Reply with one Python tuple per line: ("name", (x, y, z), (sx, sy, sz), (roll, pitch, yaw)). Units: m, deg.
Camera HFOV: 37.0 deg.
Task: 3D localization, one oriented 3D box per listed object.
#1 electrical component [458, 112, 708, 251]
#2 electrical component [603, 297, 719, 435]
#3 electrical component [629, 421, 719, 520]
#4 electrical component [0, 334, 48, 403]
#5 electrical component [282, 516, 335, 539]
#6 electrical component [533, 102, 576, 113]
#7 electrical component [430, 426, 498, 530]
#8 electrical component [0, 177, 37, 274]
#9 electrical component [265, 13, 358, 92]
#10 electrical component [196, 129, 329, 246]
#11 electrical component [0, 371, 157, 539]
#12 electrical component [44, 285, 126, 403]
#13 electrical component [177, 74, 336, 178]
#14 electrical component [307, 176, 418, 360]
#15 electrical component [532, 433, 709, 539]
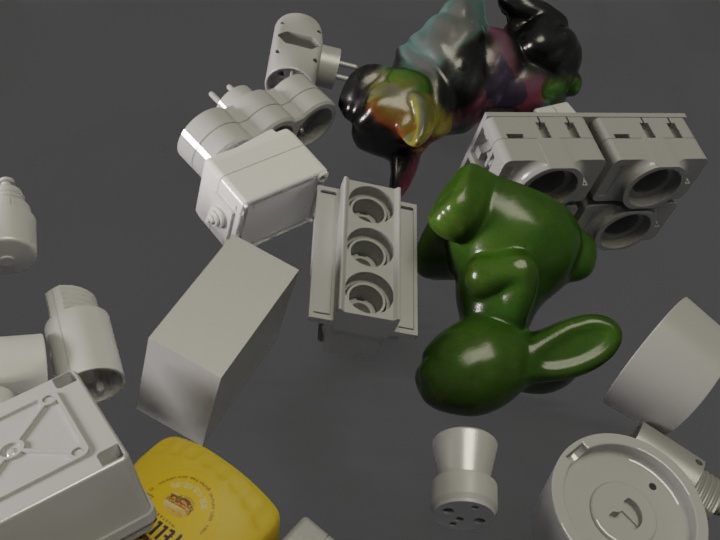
("electrical component", (0.179, -0.071, 0.888), (0.186, 0.105, 0.060), (-3, 53, -20))
("electrical component", (0.226, 0.070, 0.793), (0.064, 0.099, 0.099), (36, 49, 5))
("electrical component", (0.224, 0.148, 0.763), (0.081, 0.043, 0.043), (33, 49, 10))
("electrical component", (-0.234, 0.079, 0.669), (0.077, 0.044, 0.079), (-4, 53, -21))
("electrical component", (-0.033, 0.204, 0.629), (0.076, 0.047, 0.083), (37, 50, 13))
("electrical component", (0.152, -0.101, 0.931), (0.077, 0.065, 0.047), (-16, 58, -29))
("electrical component", (0.070, 0.139, 0.718), (0.045, 0.045, 0.055), (13, 49, -8))
("electrical component", (-0.250, -0.033, 0.760), (0.040, 0.040, 0.078), (0, 52, -18))
("electrical component", (-0.041, -0.182, 0.951), (0.079, 0.043, 0.077), (12, 49, -9))
("electrical component", (-0.083, -0.060, 0.823), (0.096, 0.061, 0.061), (-26, 63, -33))
("electrical component", (-0.186, 0.121, 0.602), (0.109, 0.056, 0.109), (-26, 33, -19))
("electrical component", (-0.186, 0.044, 0.714), (0.043, 0.043, 0.081), (-7, 54, -23))
("electrical component", (-0.093, -0.126, 0.880), (0.138, 0.052, 0.073), (-30, 65, -35))
("electrical component", (0.000, 0.000, 0.796), (0.079, 0.063, 0.121), (11, 52, -11))
("electrical component", (0.167, 0.170, 0.714), (0.108, 0.060, 0.108), (9, 49, -11))
